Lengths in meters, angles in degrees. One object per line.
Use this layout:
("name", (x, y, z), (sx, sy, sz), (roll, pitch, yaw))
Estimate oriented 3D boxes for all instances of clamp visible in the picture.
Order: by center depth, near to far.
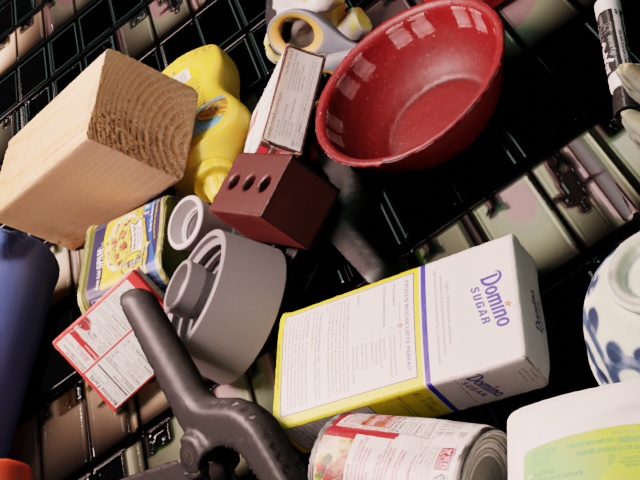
("clamp", (-0.078, 0.146, 0.705), (0.210, 0.036, 0.165), (30, 116, 36))
("clamp", (-0.005, 0.001, 0.797), (0.120, 0.039, 0.171), (-29, 39, 20))

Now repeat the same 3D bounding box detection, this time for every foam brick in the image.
("foam brick", (-0.034, -0.029, 0.776), (0.078, 0.051, 0.053), (7, 67, 55))

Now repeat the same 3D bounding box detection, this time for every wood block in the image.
("wood block", (-0.202, -0.073, 0.941), (0.207, 0.090, 0.090), (-26, 49, 49))

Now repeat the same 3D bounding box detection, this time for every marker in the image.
("marker", (0.205, -0.124, 0.734), (0.020, 0.020, 0.121), (-21, 45, 27))

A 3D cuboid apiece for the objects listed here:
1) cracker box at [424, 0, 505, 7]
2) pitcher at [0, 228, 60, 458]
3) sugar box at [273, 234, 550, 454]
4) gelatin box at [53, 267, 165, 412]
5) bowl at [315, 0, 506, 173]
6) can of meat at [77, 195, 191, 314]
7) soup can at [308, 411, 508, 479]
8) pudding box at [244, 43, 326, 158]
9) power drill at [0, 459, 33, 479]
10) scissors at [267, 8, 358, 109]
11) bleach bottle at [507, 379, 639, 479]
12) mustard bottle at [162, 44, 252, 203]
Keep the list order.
("cracker box", (0.140, -0.289, 0.897), (0.164, 0.072, 0.214), (-30, 40, 16))
("pitcher", (-0.310, 0.116, 0.908), (0.145, 0.149, 0.243), (-9, 52, 16))
("sugar box", (0.055, 0.069, 0.678), (0.176, 0.048, 0.093), (-18, 48, 25))
("gelatin box", (-0.151, 0.077, 0.830), (0.089, 0.073, 0.030), (-42, 3, 5))
("bowl", (0.077, -0.105, 0.802), (0.162, 0.055, 0.162), (-24, 43, 25))
("can of meat", (-0.149, 0.019, 0.893), (0.084, 0.057, 0.102), (-24, 44, 22))
("soup can", (0.053, 0.135, 0.602), (0.102, 0.068, 0.068), (-2, 55, 40))
("pudding box", (-0.033, -0.088, 0.862), (0.090, 0.039, 0.113), (124, 161, -52))
("power drill", (-0.204, 0.241, 0.696), (0.185, 0.057, 0.188), (-43, 52, 20))
("scissors", (0.035, -0.168, 0.884), (0.202, 0.096, 0.016), (-20, 5, 31))
("bleach bottle", (0.139, 0.192, 0.483), (0.103, 0.068, 0.250), (-19, 48, 29))
("mustard bottle", (-0.103, -0.093, 0.948), (0.096, 0.058, 0.192), (-37, 39, 13))
